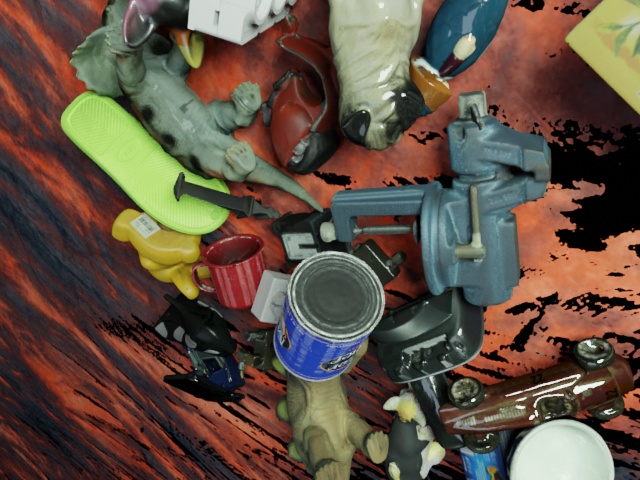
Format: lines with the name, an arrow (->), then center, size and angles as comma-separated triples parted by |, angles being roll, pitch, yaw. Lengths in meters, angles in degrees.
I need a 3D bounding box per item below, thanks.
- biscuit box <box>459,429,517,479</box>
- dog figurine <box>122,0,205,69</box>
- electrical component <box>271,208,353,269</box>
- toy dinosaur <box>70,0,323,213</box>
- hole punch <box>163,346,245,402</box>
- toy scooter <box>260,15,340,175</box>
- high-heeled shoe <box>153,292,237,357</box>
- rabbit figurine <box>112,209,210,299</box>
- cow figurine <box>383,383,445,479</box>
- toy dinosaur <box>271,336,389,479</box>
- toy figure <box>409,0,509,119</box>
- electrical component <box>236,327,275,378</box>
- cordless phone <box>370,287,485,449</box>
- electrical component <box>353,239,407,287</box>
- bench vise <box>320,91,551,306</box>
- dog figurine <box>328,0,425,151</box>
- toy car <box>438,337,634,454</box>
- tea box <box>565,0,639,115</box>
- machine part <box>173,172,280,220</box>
biscuit box -> 0.224, 0.292, 0.691 | 0.059, 0.063, 0.202 | -2, 112, 38
dog figurine -> -0.181, -0.285, 0.581 | 0.192, 0.108, 0.219 | -15, 73, 44
electrical component -> -0.001, -0.002, 0.707 | 0.119, 0.048, 0.074 | -7, 110, 39
toy dinosaur -> -0.176, -0.162, 0.711 | 0.404, 0.131, 0.192 | 52, 155, -10
hole punch -> -0.203, 0.239, 0.981 | 0.142, 0.092, 0.115 | -17, 133, 39
toy scooter -> -0.015, -0.169, 0.607 | 0.135, 0.075, 0.184 | 47, 130, 5
high-heeled shoe -> -0.205, 0.157, 0.915 | 0.145, 0.086, 0.248 | 38, 159, 3
rabbit figurine -> -0.237, 0.016, 0.872 | 0.162, 0.122, 0.173 | 37, 146, 3
cow figurine -> 0.120, 0.256, 0.726 | 0.068, 0.098, 0.167 | 17, 123, 37
toy dinosaur -> 0.007, 0.266, 0.763 | 0.199, 0.105, 0.471 | 177, 90, -68
toy figure -> 0.116, -0.170, 0.515 | 0.058, 0.064, 0.154 | 36, 130, 4
electrical component -> -0.089, 0.176, 0.845 | 0.045, 0.102, 0.078 | -2, 88, 34
cordless phone -> 0.147, 0.154, 0.629 | 0.146, 0.089, 0.184 | -33, 78, 43
electrical component -> 0.068, 0.030, 0.691 | 0.063, 0.021, 0.094 | 50, 133, 4
bench vise -> 0.108, -0.034, 0.552 | 0.241, 0.129, 0.223 | -2, 124, 24
dog figurine -> 0.046, -0.196, 0.502 | 0.121, 0.172, 0.190 | 7, 122, 2
toy car -> 0.229, 0.170, 0.569 | 0.202, 0.053, 0.089 | -19, 119, 6
tea box -> 0.275, -0.122, 0.399 | 0.169, 0.098, 0.068 | 48, 132, 7
machine part -> -0.128, -0.052, 0.722 | 0.084, 0.139, 0.039 | 22, 95, 67
